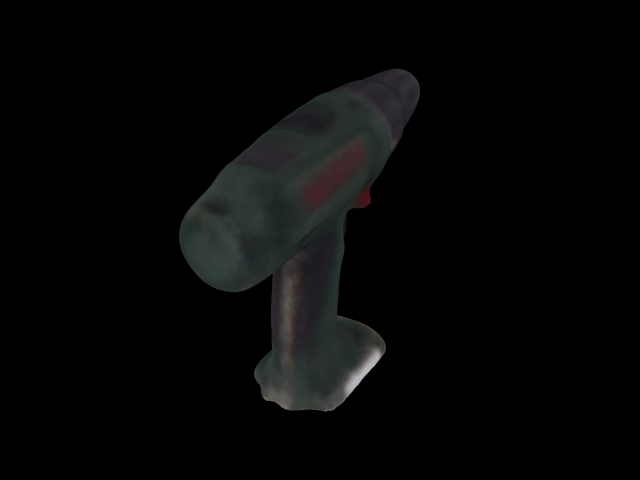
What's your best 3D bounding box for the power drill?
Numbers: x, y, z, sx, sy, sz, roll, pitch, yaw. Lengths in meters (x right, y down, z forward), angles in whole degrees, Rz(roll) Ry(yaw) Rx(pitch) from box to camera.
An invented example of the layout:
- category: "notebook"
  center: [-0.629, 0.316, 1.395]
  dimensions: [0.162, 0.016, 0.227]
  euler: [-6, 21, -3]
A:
- category: "power drill"
  center: [0.004, 0.001, 0.400]
  dimensions: [0.075, 0.208, 0.230]
  euler: [16, 31, 28]
